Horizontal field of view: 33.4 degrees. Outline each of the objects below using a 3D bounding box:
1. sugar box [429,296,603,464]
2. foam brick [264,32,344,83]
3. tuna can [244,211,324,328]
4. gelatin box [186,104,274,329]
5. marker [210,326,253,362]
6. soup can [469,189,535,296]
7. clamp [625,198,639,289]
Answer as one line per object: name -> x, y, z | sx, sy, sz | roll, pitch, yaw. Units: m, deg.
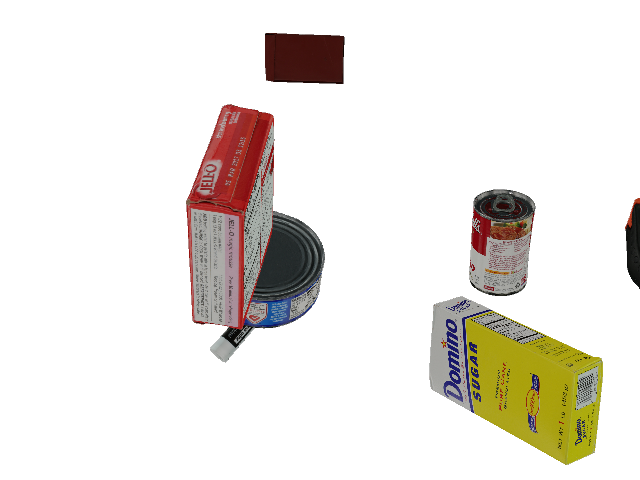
sugar box -> 0.173, 0.123, 0.975 | 0.048, 0.093, 0.176 | -14, 24, -37
foam brick -> -0.018, -0.195, 1.141 | 0.078, 0.051, 0.053 | 0, 12, -13
tuna can -> -0.041, 0.020, 0.749 | 0.086, 0.086, 0.034 | 4, -45, -4
gelatin box -> -0.045, -0.011, 0.538 | 0.030, 0.073, 0.089 | 9, -44, 5
marker -> -0.054, 0.060, 0.969 | 0.020, 0.121, 0.020 | 37, -17, 14
soup can -> 0.203, 0.003, 1.201 | 0.068, 0.102, 0.068 | -1, 32, 1
clamp -> 0.266, 0.034, 0.698 | 0.120, 0.039, 0.171 | -2, 45, -20
